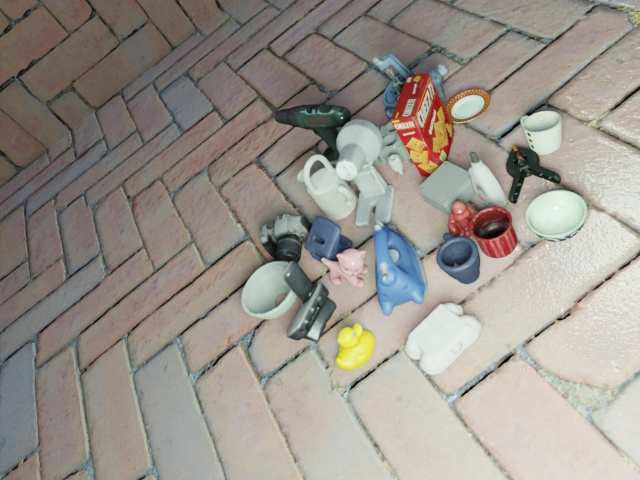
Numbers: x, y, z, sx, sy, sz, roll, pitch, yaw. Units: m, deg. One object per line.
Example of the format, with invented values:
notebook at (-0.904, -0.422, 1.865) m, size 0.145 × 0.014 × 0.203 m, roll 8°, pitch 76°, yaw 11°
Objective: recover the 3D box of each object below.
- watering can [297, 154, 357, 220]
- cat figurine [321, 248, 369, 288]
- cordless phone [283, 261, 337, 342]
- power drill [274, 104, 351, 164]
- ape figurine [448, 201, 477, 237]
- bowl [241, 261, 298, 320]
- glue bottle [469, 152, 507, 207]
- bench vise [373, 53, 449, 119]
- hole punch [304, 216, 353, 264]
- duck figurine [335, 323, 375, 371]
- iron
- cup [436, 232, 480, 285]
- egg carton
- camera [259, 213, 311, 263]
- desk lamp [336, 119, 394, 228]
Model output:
watering can at (0.008, -0.150, 1.554) m, size 0.172 × 0.195 × 0.101 m, roll -3°, pitch 53°, yaw 33°
cat figurine at (0.062, 0.059, 1.393) m, size 0.127 × 0.118 × 0.067 m, roll 0°, pitch 55°, yaw 35°
cordless phone at (-0.054, 0.145, 1.349) m, size 0.093 × 0.186 × 0.148 m, roll 5°, pitch 58°, yaw 37°
power drill at (0.003, -0.318, 1.692) m, size 0.228 × 0.209 × 0.075 m, roll -5°, pitch 52°, yaw 32°
ape figurine at (0.328, -0.054, 1.325) m, size 0.077 × 0.092 × 0.076 m, roll -17°, pitch 47°, yaw 23°
bowl at (-0.116, 0.141, 1.478) m, size 0.167 × 0.075 × 0.167 m, roll -19°, pitch 46°, yaw 21°
glue bottle at (0.372, -0.142, 1.310) m, size 0.037 × 0.174 × 0.078 m, roll -42°, pitch 42°, yaw -4°
bench vise at (0.251, -0.466, 1.639) m, size 0.207 × 0.220 × 0.121 m, roll -35°, pitch 42°, yaw 4°
hole punch at (0.014, 0.005, 1.493) m, size 0.101 × 0.091 × 0.108 m, roll -50°, pitch 43°, yaw -12°
duck figurine at (0.066, 0.231, 1.266) m, size 0.105 × 0.086 × 0.077 m, roll -48°, pitch 43°, yaw -10°
iron at (0.159, 0.038, 1.326) m, size 0.118 × 0.142 × 0.258 m, roll -23°, pitch 44°, yaw 17°
cup at (0.306, 0.045, 1.253) m, size 0.091 × 0.095 × 0.117 m, roll -30°, pitch 43°, yaw 10°
egg carton at (0.252, 0.202, 1.174) m, size 0.150 × 0.070 × 0.107 m, roll -44°, pitch 42°, yaw -5°
camera at (-0.101, 0.005, 1.566) m, size 0.143 × 0.101 × 0.137 m, roll -16°, pitch 47°, yaw 23°
desk lamp at (0.113, -0.177, 1.491) m, size 0.117 × 0.214 × 0.203 m, roll -11°, pitch 49°, yaw 27°
